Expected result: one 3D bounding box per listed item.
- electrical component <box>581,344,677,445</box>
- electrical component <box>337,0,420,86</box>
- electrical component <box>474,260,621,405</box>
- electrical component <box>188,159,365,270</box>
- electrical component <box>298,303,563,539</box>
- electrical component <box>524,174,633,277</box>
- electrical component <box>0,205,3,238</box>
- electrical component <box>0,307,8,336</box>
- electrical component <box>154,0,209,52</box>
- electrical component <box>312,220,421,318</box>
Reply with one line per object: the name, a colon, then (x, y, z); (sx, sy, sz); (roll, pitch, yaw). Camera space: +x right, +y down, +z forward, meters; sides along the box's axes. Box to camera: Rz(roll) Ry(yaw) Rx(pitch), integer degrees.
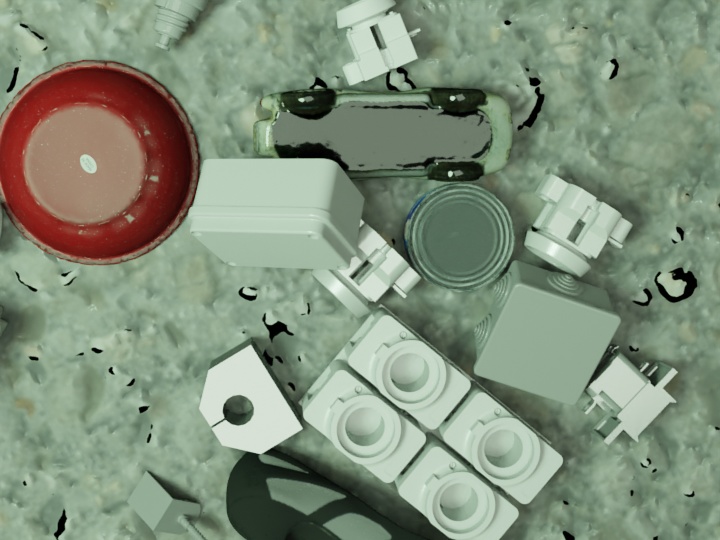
electrical component: (0.214, 0.099, 0.878); (0.064, 0.042, 0.081); (43, 91, -5)
electrical component: (0.012, -0.182, 0.832); (0.066, 0.048, 0.055); (-24, 105, -2)
electrical component: (0.145, 0.048, 0.851); (0.100, 0.048, 0.099); (18, 117, -6)
electrical component: (-0.061, -0.040, 0.801); (0.113, 0.078, 0.057); (2, 69, 22)
electrical component: (0.057, 0.129, 0.859); (0.186, 0.060, 0.105); (39, 92, -7)
electrical component: (0.167, -0.031, 0.853); (0.078, 0.058, 0.057); (31, 90, -7)
electrical component: (-0.320, -0.036, 0.822); (0.081, 0.043, 0.043); (8, 95, -5)
electrical component: (-0.318, 0.067, 0.823); (0.061, 0.061, 0.096); (22, 94, -6)
electrical component: (-0.137, -0.205, 0.820); (0.040, 0.040, 0.078); (21, 94, -6)
electrical component: (0.000, 0.000, 0.844); (0.078, 0.058, 0.057); (44, 88, -7)
